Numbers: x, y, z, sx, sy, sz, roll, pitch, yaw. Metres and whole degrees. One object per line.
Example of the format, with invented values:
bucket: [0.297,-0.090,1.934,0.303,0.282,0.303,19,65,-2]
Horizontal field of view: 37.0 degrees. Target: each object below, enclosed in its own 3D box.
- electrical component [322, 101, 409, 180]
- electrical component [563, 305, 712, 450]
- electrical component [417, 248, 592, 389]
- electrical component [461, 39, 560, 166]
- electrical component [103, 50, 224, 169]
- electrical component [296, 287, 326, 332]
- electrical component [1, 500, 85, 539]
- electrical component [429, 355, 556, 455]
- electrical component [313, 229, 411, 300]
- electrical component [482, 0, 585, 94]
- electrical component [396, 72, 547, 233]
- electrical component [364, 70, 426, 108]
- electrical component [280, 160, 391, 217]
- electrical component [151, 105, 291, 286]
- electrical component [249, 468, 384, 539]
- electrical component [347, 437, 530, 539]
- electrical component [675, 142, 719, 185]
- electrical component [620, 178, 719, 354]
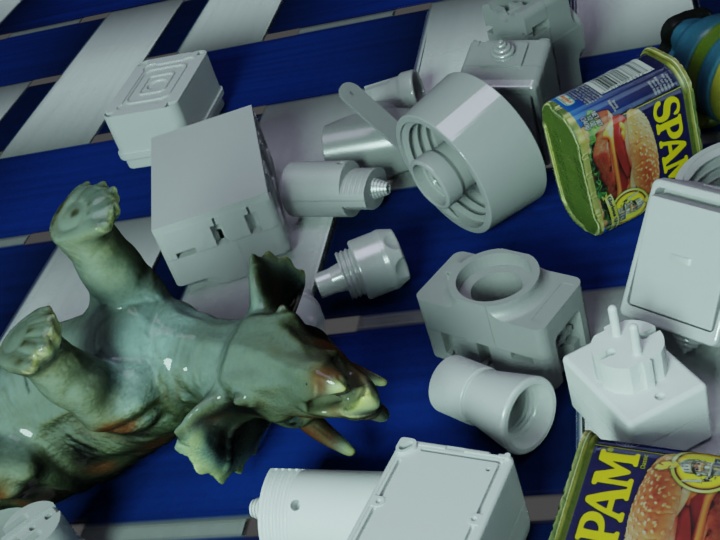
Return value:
electrical component: [0.015,-0.111,0.872,0.077,0.044,0.079,-8,36,14]
electrical component: [0.142,0.052,0.561,0.047,0.076,0.065,-25,35,-9]
electrical component: [0.085,0.025,0.643,0.089,0.055,0.050,14,47,38]
electrical component: [0.110,-0.126,0.797,0.062,0.096,0.061,4,53,23]
electrical component: [-0.180,-0.150,1.006,0.078,0.057,0.113,-6,36,17]
electrical component: [-0.043,0.034,0.702,0.048,0.048,0.062,-9,29,14]
electrical component: [-0.171,0.155,0.592,0.040,0.046,0.040,-12,35,9]
electrical component: [0.071,0.072,0.601,0.044,0.044,0.065,-39,35,-27]
electrical component: [0.000,0.000,0.729,0.062,0.043,0.043,-21,35,-1]
electrical component: [0.143,-0.182,0.871,0.056,0.089,0.050,-34,37,-21]
electrical component: [0.070,-0.075,0.748,0.060,0.108,0.108,-38,38,-15]
electrical component: [0.030,-0.146,0.920,0.046,0.040,0.040,-12,35,20]
electrical component: [-0.015,-0.062,0.820,0.081,0.043,0.043,2,40,26]
electrical component: [-0.111,-0.058,0.843,0.089,0.061,0.150,-18,35,1]
electrical component: [-0.020,0.126,0.564,0.081,0.043,0.043,-3,38,22]
electrical component: [0.035,0.137,0.509,0.062,0.061,0.096,4,40,30]
electrical component: [0.244,-0.042,0.657,0.108,0.060,0.108,-13,35,9]
electrical component: [0.188,0.001,0.597,0.062,0.096,0.061,21,15,40]
